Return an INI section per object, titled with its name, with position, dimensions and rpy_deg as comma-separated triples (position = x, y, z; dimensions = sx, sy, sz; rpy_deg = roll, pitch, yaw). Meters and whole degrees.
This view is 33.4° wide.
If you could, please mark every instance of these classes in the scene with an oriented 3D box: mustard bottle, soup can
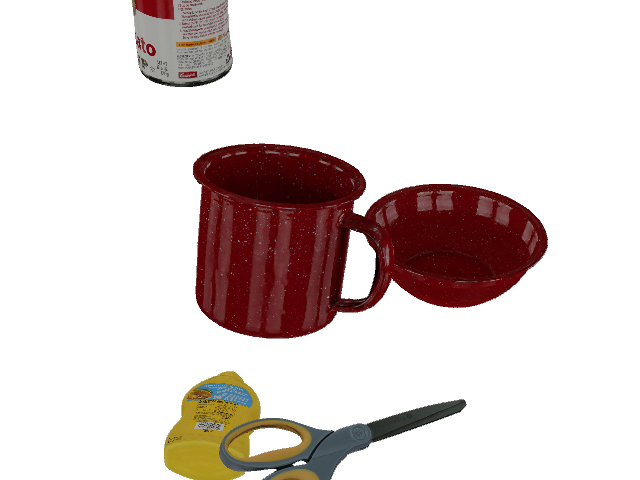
[mustard bottle]
position = -0.123, 0.213, 1.292
dimensions = 0.096, 0.058, 0.191
rpy_deg = 4, 24, 4
[soup can]
position = -0.093, -0.164, 0.721
dimensions = 0.068, 0.102, 0.068
rpy_deg = 1, 37, -1

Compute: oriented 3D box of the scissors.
[scissors]
position = 0.025, 0.168, 0.813
dimensions = 0.201, 0.096, 0.016
rpy_deg = -1, -39, -10

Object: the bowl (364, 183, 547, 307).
[bowl]
position = 0.116, 0.011, 0.947
dimensions = 0.162, 0.055, 0.162
rpy_deg = 2, 33, -1

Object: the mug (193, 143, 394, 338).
[mug]
position = -0.015, 0.004, 0.580
dimensions = 0.117, 0.081, 0.093
rpy_deg = 16, 25, 20
